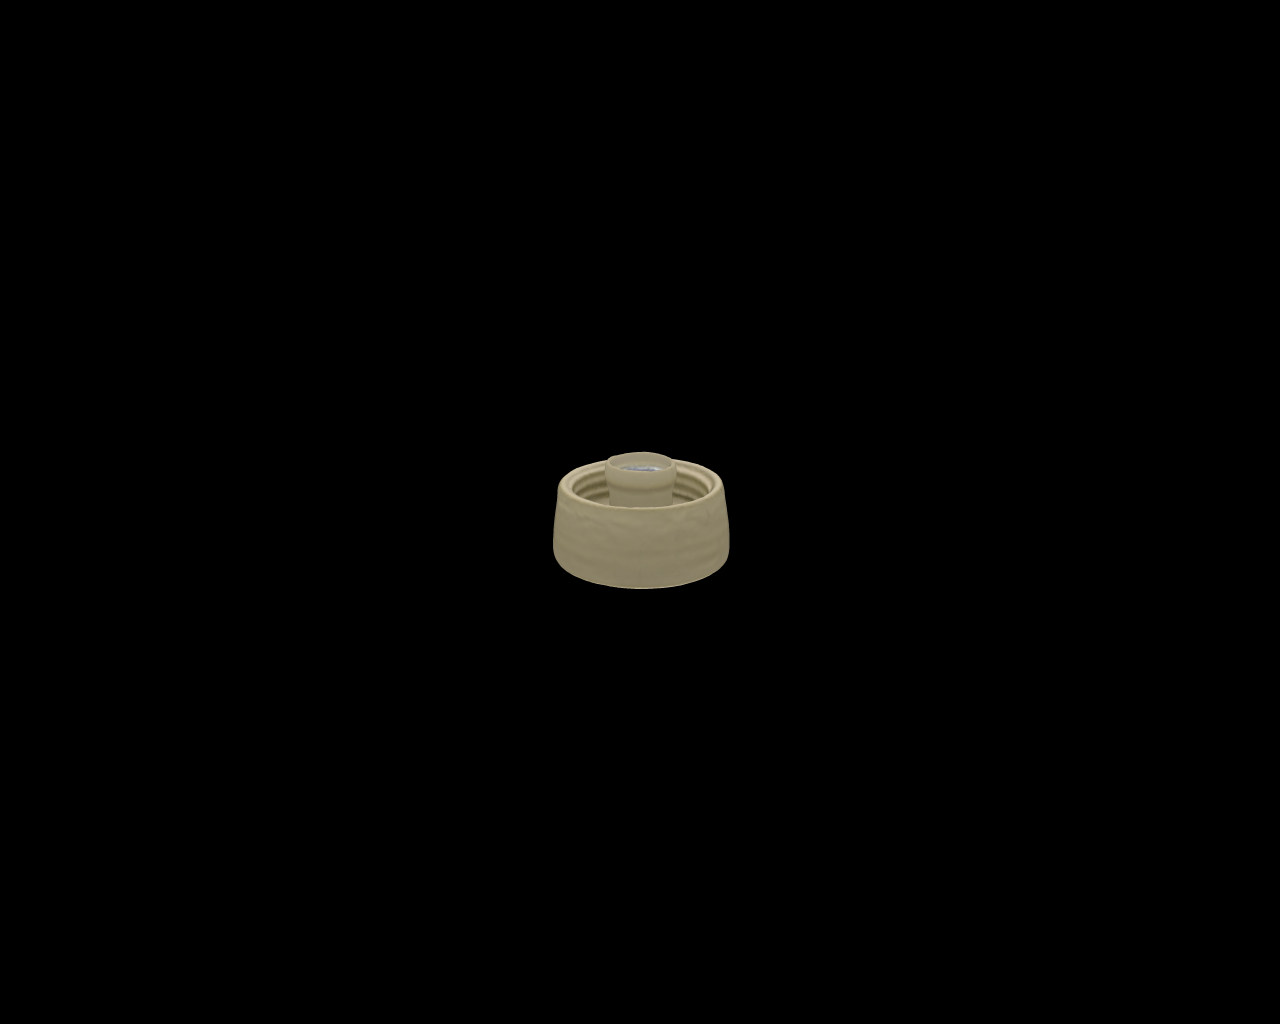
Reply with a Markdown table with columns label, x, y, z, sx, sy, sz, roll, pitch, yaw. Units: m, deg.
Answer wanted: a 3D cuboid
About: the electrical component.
| label | x | y | z | sx | sy | sz | roll | pitch | yaw |
| --- | --- | --- | --- | --- | --- | --- | --- | --- | --- |
| electrical component | 0.001 | -0.003 | 0.650 | 0.108 | 0.060 | 0.108 | 0 | 21 | 0 |
